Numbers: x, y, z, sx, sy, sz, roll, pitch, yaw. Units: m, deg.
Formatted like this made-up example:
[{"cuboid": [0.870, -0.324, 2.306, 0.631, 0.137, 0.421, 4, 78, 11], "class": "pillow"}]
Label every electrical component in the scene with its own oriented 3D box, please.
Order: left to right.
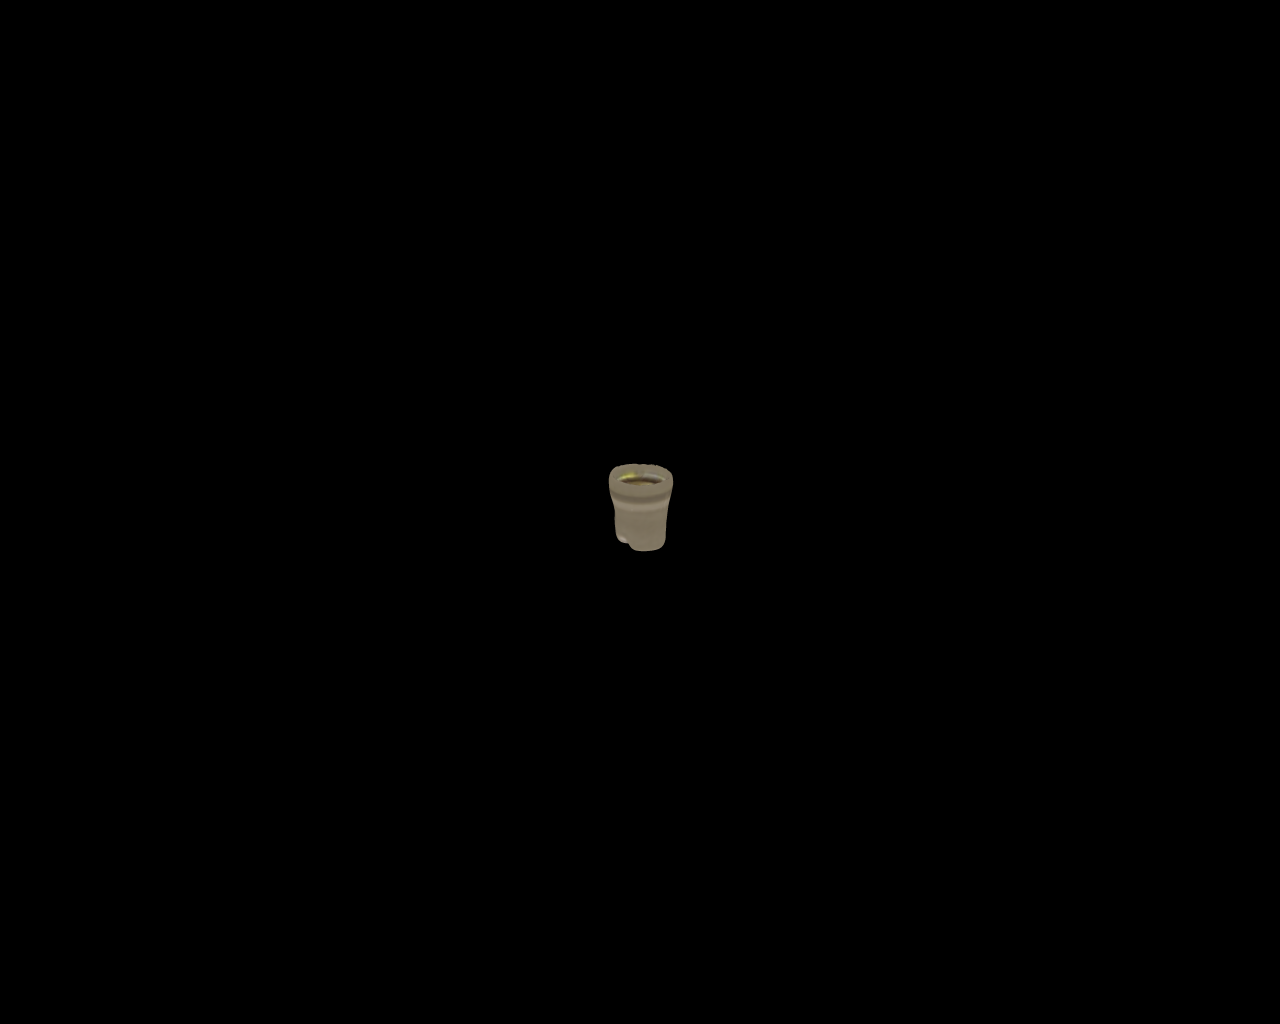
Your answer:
[{"cuboid": [0.001, -0.003, 0.650, 0.040, 0.046, 0.040, 0, 22, 0], "class": "electrical component"}]
